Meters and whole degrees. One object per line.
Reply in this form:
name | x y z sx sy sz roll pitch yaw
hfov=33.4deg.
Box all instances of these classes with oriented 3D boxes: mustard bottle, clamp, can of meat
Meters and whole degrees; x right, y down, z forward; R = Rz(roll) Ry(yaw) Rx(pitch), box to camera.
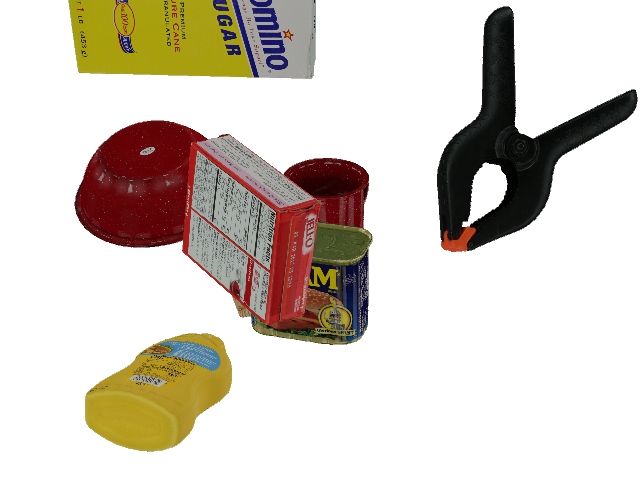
mustard bottle | -0.139 0.134 1.028 0.096 0.058 0.191 8 19 17
clamp | 0.142 -0.063 0.733 0.120 0.171 0.039 23 -3 0
can of meat | -0.010 0.034 0.870 0.102 0.084 0.057 8 30 16

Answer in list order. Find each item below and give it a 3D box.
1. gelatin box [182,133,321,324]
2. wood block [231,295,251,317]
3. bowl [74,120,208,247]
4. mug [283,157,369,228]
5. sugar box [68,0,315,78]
gelatin box | -0.040 -0.007 0.590 0.030 0.073 0.089 -17 39 -36
wood block | -0.080 0.002 1.342 0.090 0.090 0.206 -7 29 -14
bowl | -0.161 -0.066 1.022 0.162 0.055 0.162 -4 43 3
mug | 0.013 -0.038 1.166 0.093 0.081 0.117 20 37 31
sugar box | -0.092 -0.168 0.778 0.176 0.093 0.048 3 35 5
